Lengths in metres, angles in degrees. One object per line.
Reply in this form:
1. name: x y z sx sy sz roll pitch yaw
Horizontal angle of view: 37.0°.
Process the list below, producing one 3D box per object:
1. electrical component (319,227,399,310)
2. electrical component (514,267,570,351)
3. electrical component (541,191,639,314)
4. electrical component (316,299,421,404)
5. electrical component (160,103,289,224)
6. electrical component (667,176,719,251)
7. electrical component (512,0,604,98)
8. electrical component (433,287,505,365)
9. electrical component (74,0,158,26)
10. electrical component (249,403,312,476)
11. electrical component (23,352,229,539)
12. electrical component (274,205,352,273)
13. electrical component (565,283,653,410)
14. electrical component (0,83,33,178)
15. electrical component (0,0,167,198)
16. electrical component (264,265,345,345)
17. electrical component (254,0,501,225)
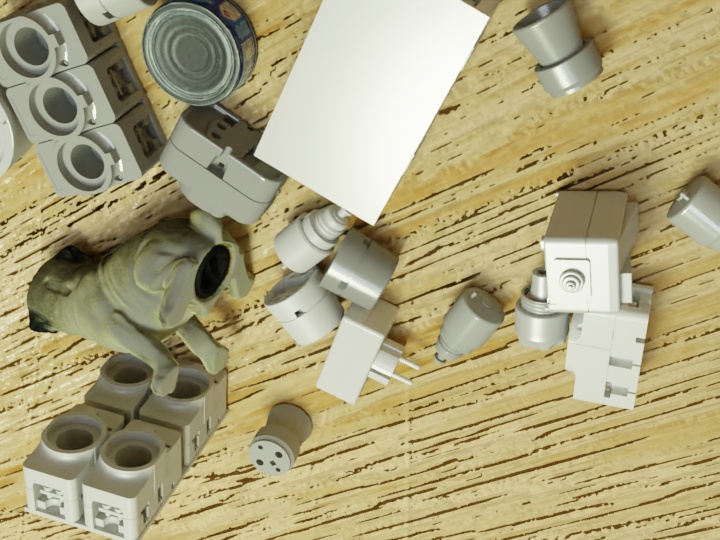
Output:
1. electrical component: 0.000 0.000 0.877 0.047 0.055 0.055 30 125 -3
2. electrical component: 0.144 0.028 0.846 0.043 0.043 0.062 6 120 17
3. electrical component: 0.168 -0.011 0.781 0.061 0.096 0.061 2 120 19
4. electrical component: 0.014 0.074 0.920 0.076 0.047 0.083 25 125 5
5. electrical component: -0.109 -0.084 0.867 0.095 0.053 0.059 34 125 -2
6. electrical component: 0.257 -0.033 0.769 0.078 0.040 0.040 37 125 -3
7. electrical component: 0.137 -0.153 0.740 0.045 0.045 0.055 -22 110 30
8. electrical component: 0.085 0.049 0.882 0.040 0.040 0.078 35 125 -2
9. electrical component: -0.185 -0.218 0.817 0.047 0.055 0.055 -10 115 21
10. electrical component: -0.074 0.157 0.998 0.045 0.055 0.045 9 122 15
11. electrical component: -0.203 0.145 0.959 0.105 0.186 0.060 13 123 13
12. electrical component: -0.036 -0.030 0.881 0.078 0.040 0.040 -36 102 33
13. electrical component: 0.193 0.056 0.840 0.056 0.050 0.089 9 122 15
14. electrical component: -0.326 -0.133 0.915 0.108 0.060 0.108 9 122 15
15. electrical component: -0.232 -0.142 0.875 0.089 0.061 0.150 -10 115 25
16. electrical component: -0.046 0.030 0.913 0.055 0.055 0.047 -24 113 30
17. electrical component: 0.011 -0.141 0.785 0.105 0.060 0.186 31 125 1
